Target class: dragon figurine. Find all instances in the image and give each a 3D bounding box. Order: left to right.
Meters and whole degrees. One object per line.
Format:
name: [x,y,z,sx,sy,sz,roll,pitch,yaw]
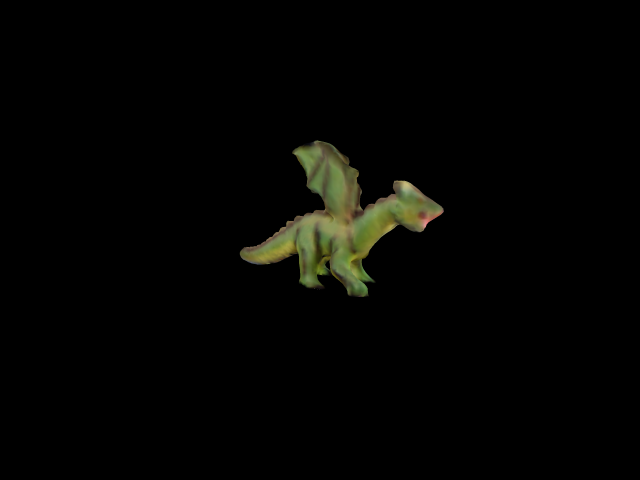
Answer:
dragon figurine: [0.003,-0.043,0.850,0.411,0.240,0.123,9,15,35]
